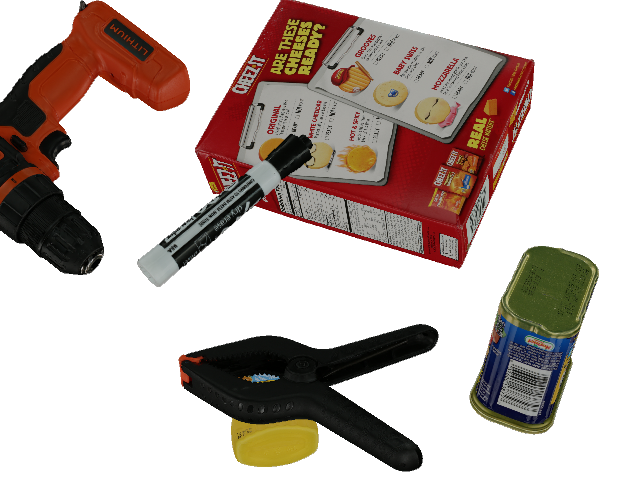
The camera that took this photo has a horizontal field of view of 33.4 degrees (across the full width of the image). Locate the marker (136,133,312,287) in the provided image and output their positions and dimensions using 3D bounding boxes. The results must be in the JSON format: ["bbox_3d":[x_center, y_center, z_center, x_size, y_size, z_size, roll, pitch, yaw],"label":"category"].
[{"bbox_3d":[-0.051,-0.019,0.597,0.121,0.020,0.020,-41,14,-16],"label":"marker"}]

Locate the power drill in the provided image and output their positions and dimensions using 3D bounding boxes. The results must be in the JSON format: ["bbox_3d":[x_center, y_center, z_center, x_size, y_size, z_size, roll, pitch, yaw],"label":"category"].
[{"bbox_3d":[-0.187,-0.083,0.800,0.184,0.187,0.057,39,-27,10],"label":"power drill"}]

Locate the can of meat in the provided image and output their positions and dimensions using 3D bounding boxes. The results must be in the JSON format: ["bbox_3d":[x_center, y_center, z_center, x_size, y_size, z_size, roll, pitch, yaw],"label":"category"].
[{"bbox_3d":[0.143,0.062,0.709,0.057,0.084,0.102,19,35,14],"label":"can of meat"}]

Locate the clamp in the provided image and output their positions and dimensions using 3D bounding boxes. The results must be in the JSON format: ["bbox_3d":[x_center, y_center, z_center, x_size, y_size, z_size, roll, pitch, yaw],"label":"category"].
[{"bbox_3d":[-0.007,0.108,0.850,0.210,0.036,0.164,8,31,15],"label":"clamp"}]

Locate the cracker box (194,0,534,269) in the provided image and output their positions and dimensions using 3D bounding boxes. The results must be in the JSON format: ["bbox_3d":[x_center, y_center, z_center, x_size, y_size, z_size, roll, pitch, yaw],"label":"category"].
[{"bbox_3d":[0.037,-0.086,0.824,0.214,0.164,0.072,17,-28,18],"label":"cracker box"}]

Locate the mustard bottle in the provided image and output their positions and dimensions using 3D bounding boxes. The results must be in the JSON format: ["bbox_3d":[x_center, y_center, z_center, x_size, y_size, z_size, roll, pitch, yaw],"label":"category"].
[{"bbox_3d":[-0.068,0.186,1.260,0.096,0.058,0.192,-8,29,-10],"label":"mustard bottle"}]
